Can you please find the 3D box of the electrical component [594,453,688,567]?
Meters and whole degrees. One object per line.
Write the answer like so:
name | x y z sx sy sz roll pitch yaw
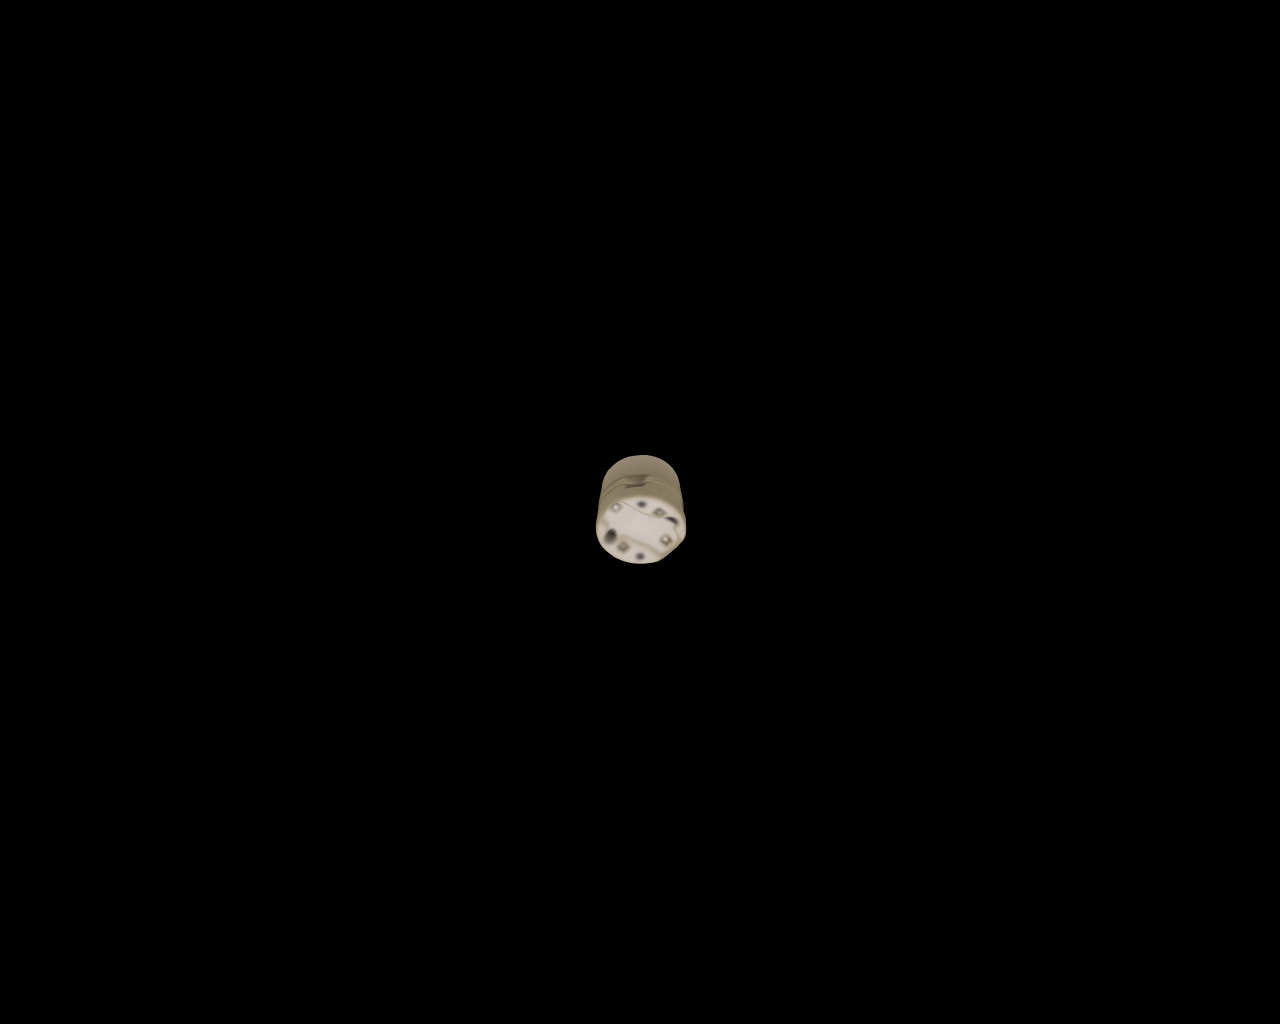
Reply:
electrical component | 0.001 -0.003 0.650 0.055 0.055 0.047 0 37 0
